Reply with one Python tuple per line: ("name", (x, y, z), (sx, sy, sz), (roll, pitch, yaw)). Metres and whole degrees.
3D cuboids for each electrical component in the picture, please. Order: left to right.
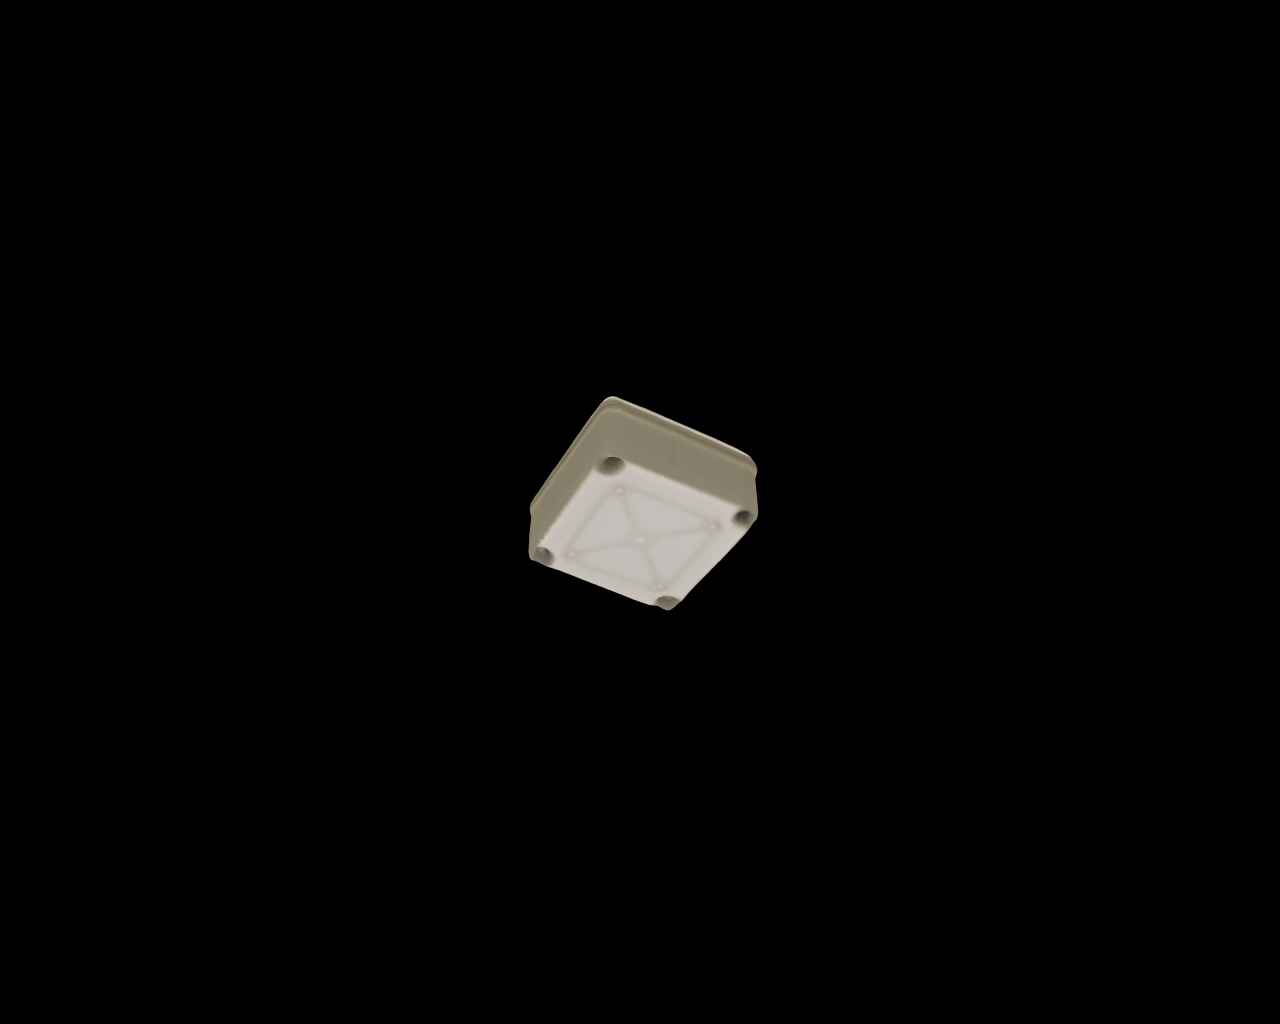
("electrical component", (0.001, -0.003, 0.650), (0.109, 0.056, 0.108), (22, -48, -21))
